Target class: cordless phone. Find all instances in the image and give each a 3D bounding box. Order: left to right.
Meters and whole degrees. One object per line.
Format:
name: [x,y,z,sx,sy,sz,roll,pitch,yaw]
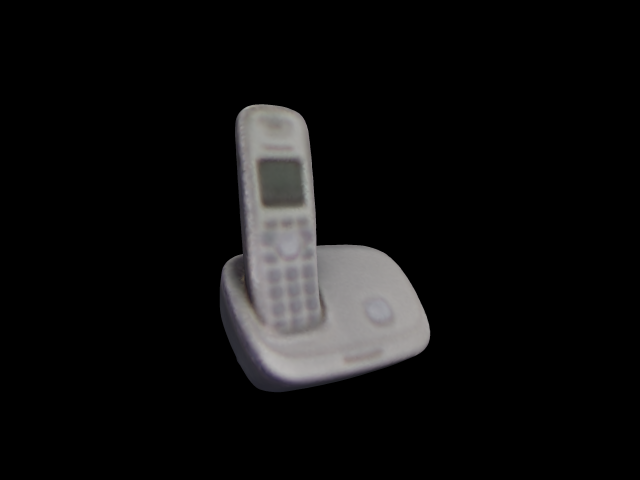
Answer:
cordless phone: [0.004,0.001,0.400,0.148,0.185,0.093,-5,8,-35]
